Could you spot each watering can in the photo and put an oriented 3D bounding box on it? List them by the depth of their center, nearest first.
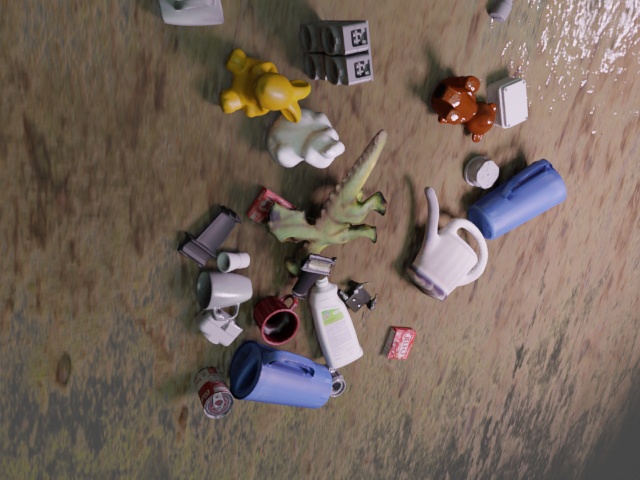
[{"bbox_3d":[0.310,0.027,1.339,0.343,0.105,0.224,40,89,-33],"label":"watering can"}]

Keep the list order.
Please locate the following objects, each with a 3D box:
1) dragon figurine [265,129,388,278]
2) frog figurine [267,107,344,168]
[{"bbox_3d":[0.003,-0.056,1.103,0.244,0.125,0.400,-13,136,-21],"label":"dragon figurine"},{"bbox_3d":[-0.032,-0.200,1.041,0.138,0.161,0.120,-35,120,-10],"label":"frog figurine"}]
